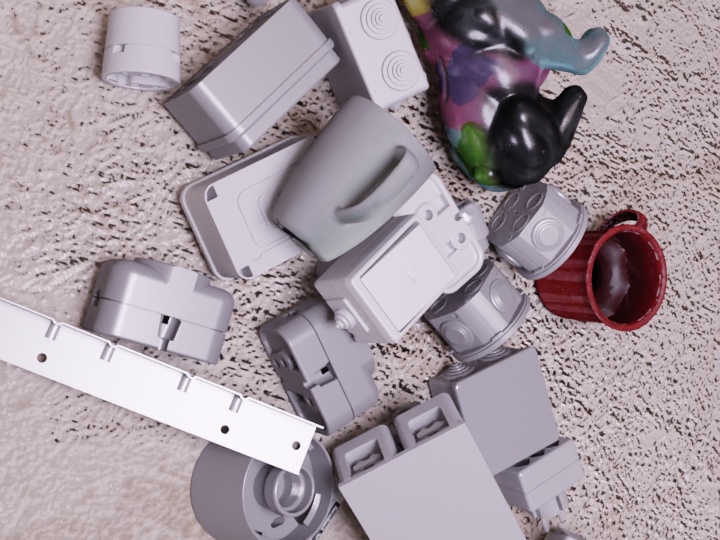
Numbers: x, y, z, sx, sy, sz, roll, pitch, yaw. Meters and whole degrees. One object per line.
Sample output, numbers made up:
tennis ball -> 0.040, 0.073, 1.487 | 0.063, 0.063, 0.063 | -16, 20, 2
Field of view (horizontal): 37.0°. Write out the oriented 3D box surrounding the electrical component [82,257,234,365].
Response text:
electrical component -> -0.143, 0.027, 0.773 | 0.095, 0.054, 0.059 | 19, 82, -29

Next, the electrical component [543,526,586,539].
electrical component -> 0.192, 0.265, 0.950 | 0.062, 0.096, 0.061 | 23, 79, 2

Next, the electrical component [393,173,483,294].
electrical component -> 0.049, -0.030, 0.877 | 0.054, 0.059, 0.095 | -40, 109, -22

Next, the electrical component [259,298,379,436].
electrical component -> -0.029, 0.072, 0.839 | 0.059, 0.054, 0.095 | -31, 106, -25

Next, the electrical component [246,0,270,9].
electrical component -> -0.082, -0.226, 0.810 | 0.040, 0.040, 0.046 | -48, 118, -20

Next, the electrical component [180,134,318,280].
electrical component -> -0.069, -0.048, 0.811 | 0.113, 0.057, 0.078 | -29, 105, -26

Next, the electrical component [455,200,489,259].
electrical component -> 0.094, -0.027, 0.918 | 0.035, 0.035, 0.061 | -32, 109, -25

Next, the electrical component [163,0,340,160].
electrical component -> -0.079, -0.139, 0.792 | 0.113, 0.078, 0.057 | -47, 109, -20

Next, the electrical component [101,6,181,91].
electrical component -> -0.154, -0.157, 0.762 | 0.055, 0.055, 0.047 | 5, 85, -30

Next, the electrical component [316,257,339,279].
electrical component -> 0.000, 0.000, 0.857 | 0.055, 0.047, 0.055 | -1, 92, -30

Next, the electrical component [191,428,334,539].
electrical component -> -0.071, 0.166, 0.825 | 0.099, 0.064, 0.099 | 3, 86, -43

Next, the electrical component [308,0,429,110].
electrical component -> 0.005, -0.168, 0.828 | 0.048, 0.100, 0.099 | -27, 104, -13

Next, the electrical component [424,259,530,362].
electrical component -> 0.097, 0.033, 0.896 | 0.051, 0.080, 0.080 | 48, 69, -16

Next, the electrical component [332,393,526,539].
electrical component -> 0.066, 0.200, 0.860 | 0.105, 0.060, 0.186 | -28, 114, 1

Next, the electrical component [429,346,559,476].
electrical component -> 0.114, 0.119, 0.924 | 0.100, 0.048, 0.099 | -22, 102, -27

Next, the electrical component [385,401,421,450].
electrical component -> 0.053, 0.143, 0.893 | 0.043, 0.043, 0.062 | -47, 114, -20

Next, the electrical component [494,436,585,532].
electrical component -> 0.162, 0.194, 0.954 | 0.066, 0.047, 0.076 | -26, 104, -26

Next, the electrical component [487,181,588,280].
electrical component -> 0.152, -0.036, 0.925 | 0.051, 0.080, 0.080 | 36, 74, -20

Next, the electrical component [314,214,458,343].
electrical component -> 0.018, 0.011, 0.799 | 0.096, 0.061, 0.061 | -45, 110, -26
